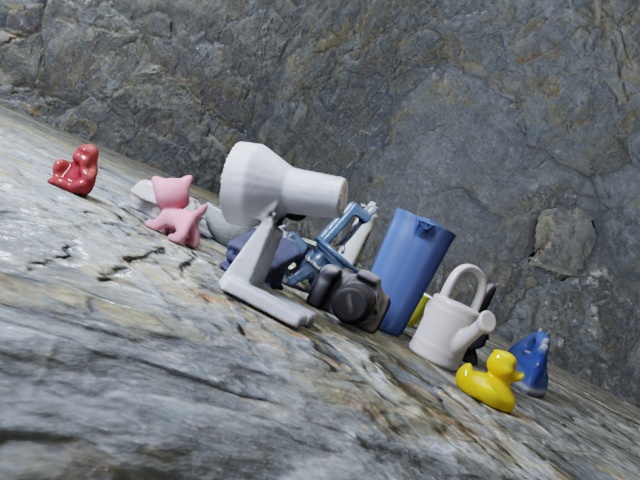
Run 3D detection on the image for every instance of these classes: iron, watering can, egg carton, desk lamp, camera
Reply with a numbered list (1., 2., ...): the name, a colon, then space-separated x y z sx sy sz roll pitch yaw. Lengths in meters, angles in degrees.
1. iron: 0.496 0.275 1.329 0.118 0.141 0.259 26 2 14
2. watering can: 0.257 0.140 1.067 0.172 0.194 0.101 27 3 43
3. egg carton: -0.322 -0.074 1.210 0.150 0.069 0.107 26 2 0
4. desk lamp: -0.062 -0.015 0.813 0.203 0.213 0.118 26 2 12
5. camera: 0.052 0.096 1.015 0.143 0.101 0.137 26 2 12

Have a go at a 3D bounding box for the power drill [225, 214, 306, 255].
1. power drill: -0.105 -0.045 1.160 0.075 0.208 0.230 26 2 22

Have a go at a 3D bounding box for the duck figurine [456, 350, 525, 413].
1. duck figurine: 0.273 0.214 0.906 0.104 0.086 0.077 25 2 -6

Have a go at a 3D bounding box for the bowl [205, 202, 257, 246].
1. bowl: -0.197 -0.020 1.316 0.167 0.075 0.167 26 2 -1

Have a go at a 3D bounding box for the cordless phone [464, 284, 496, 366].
1. cordless phone: 0.350 0.181 1.308 0.094 0.185 0.148 26 2 5

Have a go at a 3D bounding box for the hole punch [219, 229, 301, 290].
1. hole punch: -0.099 0.030 0.979 0.108 0.091 0.101 26 2 19

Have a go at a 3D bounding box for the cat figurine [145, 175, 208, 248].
1. cat figurine: -0.257 -0.063 1.038 0.127 0.118 0.067 26 2 26

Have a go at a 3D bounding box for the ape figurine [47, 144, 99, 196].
1. ape figurine: -0.425 -0.128 1.016 0.077 0.092 0.076 27 2 32

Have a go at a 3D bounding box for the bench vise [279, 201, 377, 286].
1. bench vise: 0.016 0.007 1.156 0.208 0.220 0.121 24 2 -32
